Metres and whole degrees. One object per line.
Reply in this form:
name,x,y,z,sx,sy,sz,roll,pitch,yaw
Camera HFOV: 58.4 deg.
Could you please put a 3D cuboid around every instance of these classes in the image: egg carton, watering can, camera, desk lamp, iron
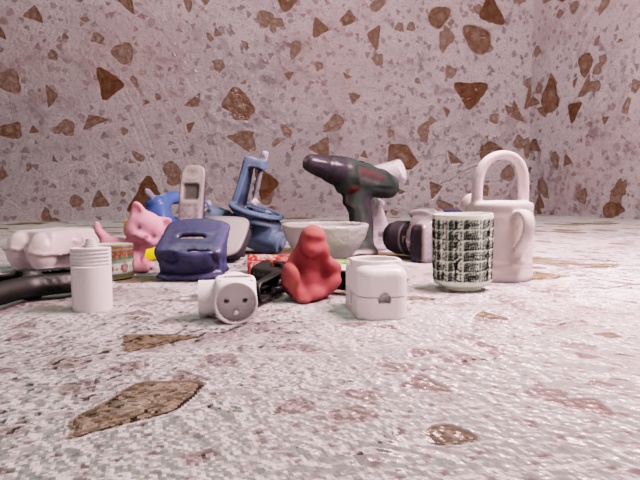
egg carton,-0.462,0.015,1.001,0.107,0.069,0.151,2,5,20
watering can,0.268,-0.039,0.876,0.101,0.194,0.172,-4,6,-35
camera,0.204,-0.013,1.138,0.144,0.101,0.136,-4,6,-41
desk lamp,0.142,-0.096,1.452,0.202,0.213,0.118,2,5,22
iron,-0.309,-0.048,1.317,0.118,0.141,0.259,3,6,31

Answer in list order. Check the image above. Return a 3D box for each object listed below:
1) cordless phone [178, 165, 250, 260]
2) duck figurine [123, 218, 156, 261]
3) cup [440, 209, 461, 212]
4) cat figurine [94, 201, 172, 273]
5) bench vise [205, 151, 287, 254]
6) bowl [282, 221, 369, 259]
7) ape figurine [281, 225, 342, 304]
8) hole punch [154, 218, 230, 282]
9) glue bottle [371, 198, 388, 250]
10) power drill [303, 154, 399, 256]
cordless phone,-0.209,-0.052,1.099,0.147,0.185,0.094,1,5,9
duck figurine,-0.359,-0.002,1.101,0.077,0.086,0.105,4,6,37
cup,0.257,-0.017,1.218,0.091,0.095,0.118,4,7,42
cat figurine,-0.316,-0.006,0.959,0.128,0.118,0.067,0,5,-4
bench vise,-0.173,-0.080,1.229,0.207,0.220,0.121,0,5,4
bowl,0.010,0.004,1.092,0.167,0.075,0.167,0,5,0
ape figurine,-0.011,0.027,0.708,0.078,0.092,0.076,-1,5,-9
hole punch,-0.192,0.014,0.882,0.108,0.091,0.101,0,5,1
glue bottle,0.118,-0.063,1.305,0.078,0.173,0.037,0,5,-4
power drill,0.065,-0.072,1.199,0.230,0.208,0.075,-3,6,-33
